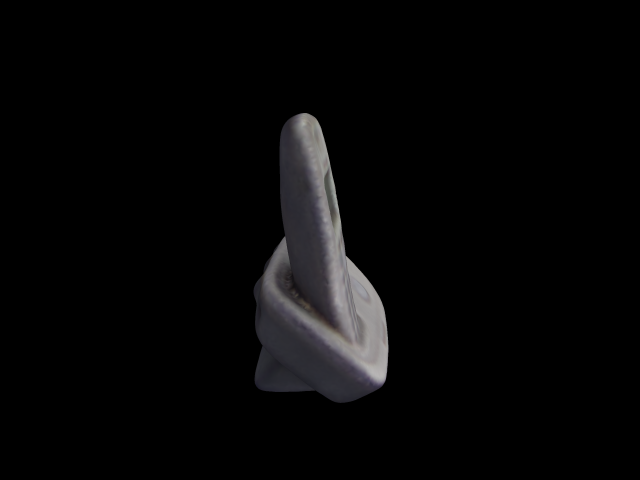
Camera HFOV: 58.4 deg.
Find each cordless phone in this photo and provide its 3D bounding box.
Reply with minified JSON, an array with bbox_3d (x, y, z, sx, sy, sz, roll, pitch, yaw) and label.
[{"bbox_3d":[0.004,0.001,0.400,0.094,0.185,0.147,1,19,3],"label":"cordless phone"}]
